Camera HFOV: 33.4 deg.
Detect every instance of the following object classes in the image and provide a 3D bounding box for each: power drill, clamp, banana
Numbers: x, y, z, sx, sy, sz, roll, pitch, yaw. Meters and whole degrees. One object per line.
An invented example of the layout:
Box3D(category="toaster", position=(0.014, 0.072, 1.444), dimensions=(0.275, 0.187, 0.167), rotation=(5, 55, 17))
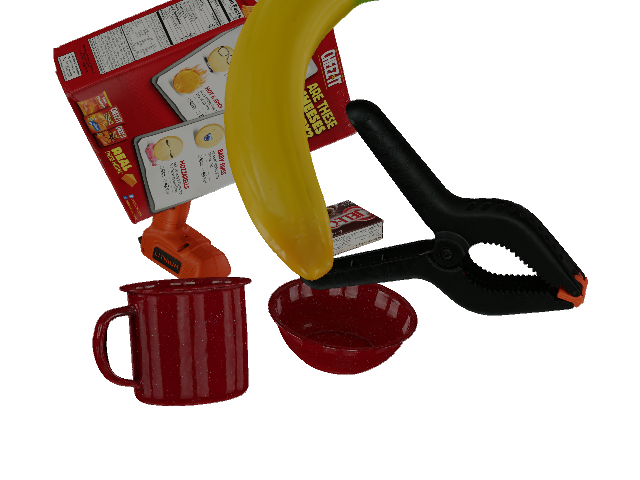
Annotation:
Box3D(category="power drill", position=(-0.125, -0.048, 1.091), dimensions=(0.185, 0.188, 0.057), rotation=(31, 38, 35))
Box3D(category="clamp", position=(0.091, -0.008, 0.766), dimensions=(0.210, 0.165, 0.036), rotation=(16, 36, 12))
Box3D(category="banana", position=(-0.012, -0.071, 0.507), dimensions=(0.069, 0.197, 0.037), rotation=(10, -34, 5))

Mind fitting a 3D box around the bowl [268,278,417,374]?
Box3D(category="bowl", position=(0.022, 0.098, 1.155), dimensions=(0.162, 0.055, 0.162), rotation=(5, 26, -3))

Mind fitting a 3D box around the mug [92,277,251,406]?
Box3D(category="mug", position=(-0.103, 0.071, 0.747), dimensions=(0.117, 0.081, 0.093), rotation=(-5, 3, -35))

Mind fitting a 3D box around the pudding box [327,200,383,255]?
Box3D(category="pudding box", position=(0.026, -0.018, 1.625), dimensions=(0.113, 0.039, 0.090), rotation=(-21, 32, -29))

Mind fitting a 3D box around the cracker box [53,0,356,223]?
Box3D(category="cracker box", position=(-0.091, -0.123, 0.884), dimensions=(0.213, 0.072, 0.164), rotation=(-23, -38, -5))
